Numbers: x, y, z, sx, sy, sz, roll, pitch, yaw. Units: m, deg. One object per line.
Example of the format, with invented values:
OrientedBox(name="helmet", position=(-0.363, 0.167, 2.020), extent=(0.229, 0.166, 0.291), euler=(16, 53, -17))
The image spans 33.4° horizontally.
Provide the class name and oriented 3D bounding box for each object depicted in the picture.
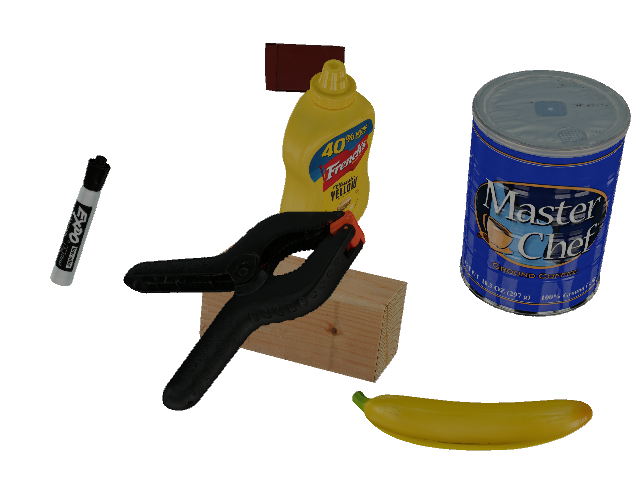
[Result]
OrientedBox(name="coffee can", position=(0.153, -0.033, 0.744), extent=(0.103, 0.140, 0.103), euler=(-1, 38, 1))
OrientedBox(name="marker", position=(-0.203, -0.017, 0.904), extent=(0.020, 0.121, 0.020), euler=(20, 21, -8))
OrientedBox(name="banana", position=(0.121, 0.142, 0.859), extent=(0.198, 0.037, 0.069), euler=(4, 26, 7))
OrientedBox(name="clamp", position=(-0.048, 0.039, 0.709), extent=(0.171, 0.120, 0.039), euler=(-23, -31, 11))
OrientedBox(name="mustard bottle", position=(0.008, -0.085, 0.984), extent=(0.096, 0.192, 0.058), euler=(-31, 55, -28))
OrientedBox(name="wood block", position=(-0.020, 0.077, 1.179), extent=(0.206, 0.091, 0.090), euler=(13, 22, 17))
OrientedBox(name="foam brick", position=(-0.018, -0.187, 1.158), extent=(0.078, 0.051, 0.053), euler=(0, 11, -15))
